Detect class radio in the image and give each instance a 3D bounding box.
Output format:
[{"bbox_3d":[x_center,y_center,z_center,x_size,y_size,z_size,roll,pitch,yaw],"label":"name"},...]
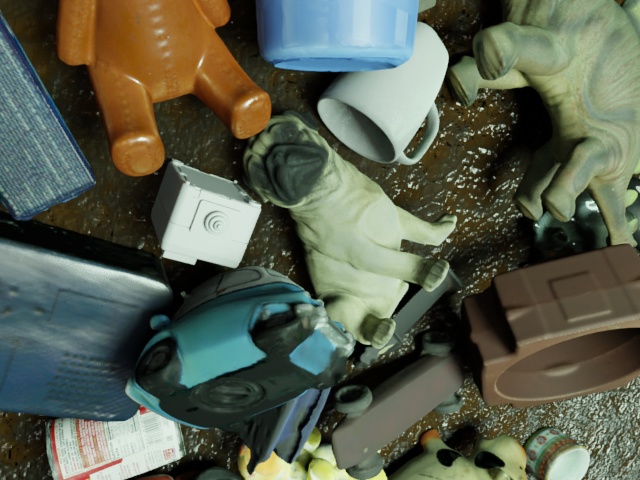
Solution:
[{"bbox_3d":[-0.234,0.051,0.398,0.229,0.073,0.131,18,99,-30],"label":"radio"}]

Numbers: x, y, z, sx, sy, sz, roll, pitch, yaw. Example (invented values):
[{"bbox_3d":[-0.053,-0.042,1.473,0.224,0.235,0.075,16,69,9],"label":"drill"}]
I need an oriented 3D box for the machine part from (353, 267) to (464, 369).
[{"bbox_3d":[0.088,0.080,0.555,0.139,0.039,0.084,-41,163,-14],"label":"machine part"}]

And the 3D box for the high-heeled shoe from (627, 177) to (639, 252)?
[{"bbox_3d":[0.456,-0.033,0.690,0.249,0.086,0.145,-19,86,-35],"label":"high-heeled shoe"}]

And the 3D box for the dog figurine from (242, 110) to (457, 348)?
[{"bbox_3d":[0.001,-0.004,0.483,0.190,0.121,0.172,32,117,-3],"label":"dog figurine"}]

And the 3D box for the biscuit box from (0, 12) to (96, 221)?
[{"bbox_3d":[-0.223,-0.113,0.348,0.063,0.059,0.202,-28,117,-14],"label":"biscuit box"}]

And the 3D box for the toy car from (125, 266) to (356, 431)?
[{"bbox_3d":[-0.061,0.071,0.406,0.162,0.103,0.109,-28,136,16],"label":"toy car"}]

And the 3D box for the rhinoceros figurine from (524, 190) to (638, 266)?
[{"bbox_3d":[0.287,-0.027,0.598,0.112,0.073,0.190,-4,109,-24],"label":"rhinoceros figurine"}]

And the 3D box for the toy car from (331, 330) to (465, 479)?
[{"bbox_3d":[0.083,0.168,0.567,0.202,0.053,0.089,-22,110,-36],"label":"toy car"}]

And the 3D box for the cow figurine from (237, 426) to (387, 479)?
[{"bbox_3d":[-0.020,0.244,0.564,0.167,0.068,0.098,17,126,-27],"label":"cow figurine"}]

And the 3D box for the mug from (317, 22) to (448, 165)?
[{"bbox_3d":[0.069,-0.125,0.463,0.109,0.081,0.107,39,80,-26],"label":"mug"}]

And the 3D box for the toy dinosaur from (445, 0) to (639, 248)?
[{"bbox_3d":[0.219,-0.182,0.487,0.198,0.105,0.470,-32,108,-7],"label":"toy dinosaur"}]

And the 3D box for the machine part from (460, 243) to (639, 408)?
[{"bbox_3d":[0.256,0.097,0.565,0.201,0.087,0.201,-15,142,8],"label":"machine part"}]

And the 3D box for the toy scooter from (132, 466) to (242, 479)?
[{"bbox_3d":[-0.164,0.276,0.506,0.184,0.075,0.135,13,125,-39],"label":"toy scooter"}]

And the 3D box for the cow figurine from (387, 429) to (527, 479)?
[{"bbox_3d":[0.155,0.290,0.625,0.195,0.127,0.085,-28,121,-9],"label":"cow figurine"}]

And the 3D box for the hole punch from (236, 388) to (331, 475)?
[{"bbox_3d":[-0.028,0.130,0.497,0.092,0.116,0.142,19,100,-37],"label":"hole punch"}]

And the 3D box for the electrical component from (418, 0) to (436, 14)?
[{"bbox_3d":[0.068,-0.230,0.446,0.102,0.045,0.078,-31,146,-8],"label":"electrical component"}]

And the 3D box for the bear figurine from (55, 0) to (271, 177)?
[{"bbox_3d":[-0.098,-0.149,0.312,0.120,0.195,0.132,-24,72,-22],"label":"bear figurine"}]
